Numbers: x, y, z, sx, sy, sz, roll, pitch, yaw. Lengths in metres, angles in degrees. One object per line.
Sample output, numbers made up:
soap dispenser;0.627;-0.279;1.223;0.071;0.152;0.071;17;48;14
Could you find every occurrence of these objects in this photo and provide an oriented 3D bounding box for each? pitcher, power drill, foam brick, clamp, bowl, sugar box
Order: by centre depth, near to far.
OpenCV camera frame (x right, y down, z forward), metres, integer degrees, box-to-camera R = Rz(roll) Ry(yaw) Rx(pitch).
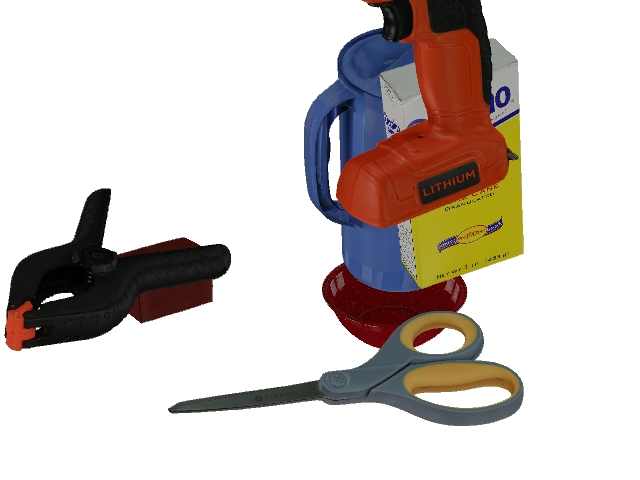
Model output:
power drill;0.042;-0.104;0.582;0.184;0.188;0.057;-21;36;-24
clamp;-0.156;0.016;0.722;0.120;0.039;0.171;25;32;28
sugar box;0.101;-0.054;0.796;0.093;0.176;0.048;-19;41;-10
foam brick;-0.146;0.035;0.998;0.078;0.051;0.053;-16;26;-30
pitcher;0.069;-0.067;1.013;0.149;0.243;0.145;10;41;9
bowl;0.083;0.075;1.200;0.162;0.055;0.162;-1;29;0

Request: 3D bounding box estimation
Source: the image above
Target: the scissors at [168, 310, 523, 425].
scissors;0.018;0.073;0.630;0.201;0.016;0.096;4;37;1
